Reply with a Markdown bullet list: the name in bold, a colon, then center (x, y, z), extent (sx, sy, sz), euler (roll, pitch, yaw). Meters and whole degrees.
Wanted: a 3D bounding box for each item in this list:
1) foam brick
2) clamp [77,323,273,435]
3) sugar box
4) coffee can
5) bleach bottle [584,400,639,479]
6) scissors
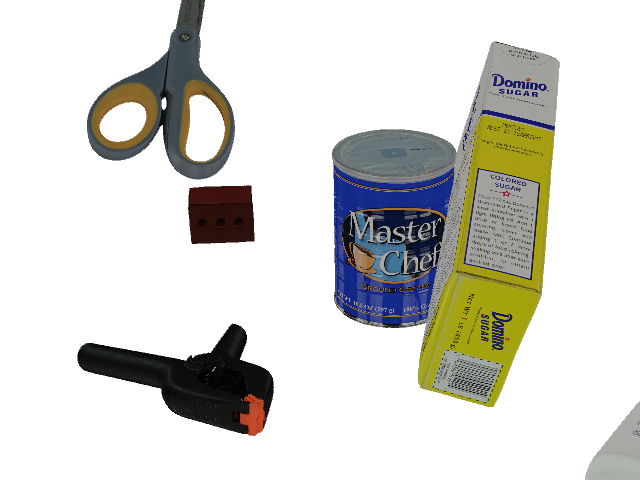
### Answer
- **foam brick**: center (-0.119, -0.031, 1.278), extent (0.078, 0.053, 0.051), euler (-3, 29, -3)
- **clamp**: center (-0.094, 0.115, 0.926), extent (0.164, 0.036, 0.210), euler (-9, 17, -36)
- **sugar box**: center (0.090, -0.013, 0.552), extent (0.048, 0.176, 0.093), euler (15, -42, 4)
- **coffee can**: center (0.062, -0.012, 0.909), extent (0.103, 0.140, 0.103), euler (-1, 27, 0)
- **bleach bottle**: center (0.248, 0.105, 0.628), extent (0.103, 0.068, 0.250), euler (19, 29, 32)
- **scissors**: center (-0.104, -0.117, 0.671), extent (0.096, 0.202, 0.016), euler (-8, -35, -11)
